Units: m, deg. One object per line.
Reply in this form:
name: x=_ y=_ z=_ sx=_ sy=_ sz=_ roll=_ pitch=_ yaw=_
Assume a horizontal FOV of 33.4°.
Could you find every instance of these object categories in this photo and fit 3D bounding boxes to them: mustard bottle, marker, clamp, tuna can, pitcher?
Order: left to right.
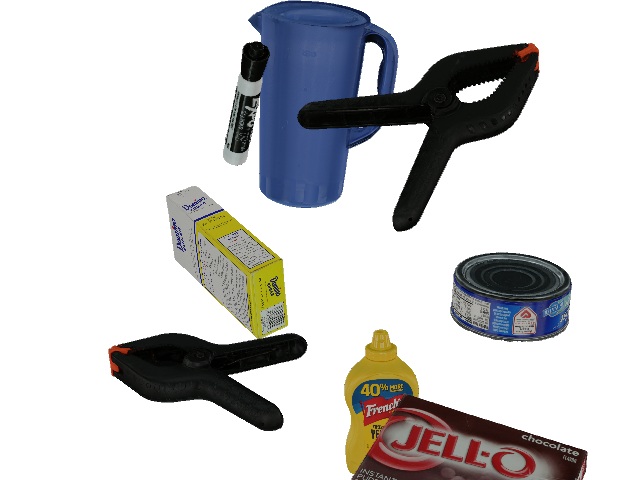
clamp: x=-0.095 y=0.108 z=0.927 sx=0.171 sy=0.039 sz=0.120 roll=12 pitch=26 yaw=15
marker: x=-0.054 y=-0.098 z=0.770 sx=0.020 sy=0.020 sz=0.121 roll=0 pitch=-34 yaw=-13
pitcher: x=-0.005 y=-0.167 z=1.321 sx=0.144 sy=0.243 sz=0.149 roll=-10 pitch=28 yaw=-29
mustard bottle: x=0.079 y=0.208 z=1.384 sx=0.096 sy=0.192 sz=0.058 roll=-2 pitch=14 yaw=-2
clamp: x=0.104 y=-0.100 z=0.905 sx=0.210 sy=0.165 sz=0.036 roll=-26 pitch=-37 yaw=-7
tuna can: x=0.138 y=0.039 z=0.775 sx=0.086 sy=0.034 sz=0.086 roll=1 pitch=22 yaw=0

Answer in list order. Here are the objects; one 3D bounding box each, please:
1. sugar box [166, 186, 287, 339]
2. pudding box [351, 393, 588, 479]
sugar box: x=-0.101 y=0.020 z=1.144 sx=0.048 sy=0.093 sz=0.176 roll=-22 pitch=41 yaw=-25
pudding box: x=0.080 y=0.137 z=0.585 sx=0.114 sy=0.039 sz=0.089 roll=17 pitch=34 yaw=18
